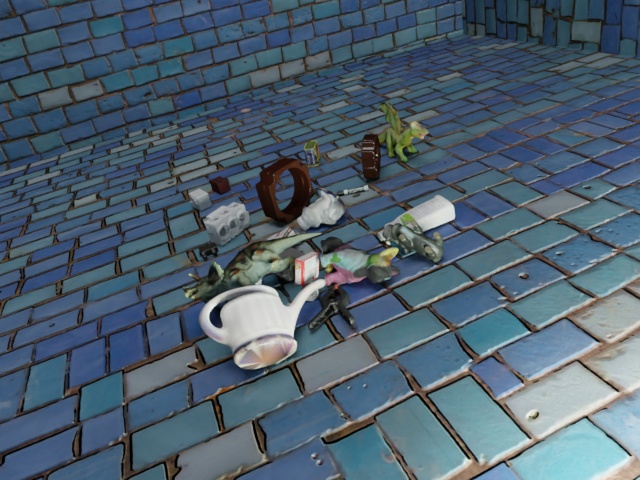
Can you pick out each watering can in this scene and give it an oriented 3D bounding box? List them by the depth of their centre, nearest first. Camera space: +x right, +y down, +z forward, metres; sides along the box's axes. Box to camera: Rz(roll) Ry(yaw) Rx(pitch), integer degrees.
[{"bbox_3d":[-0.117,0.194,1.271,0.349,0.101,0.229,-9,46,-21],"label":"watering can"}]

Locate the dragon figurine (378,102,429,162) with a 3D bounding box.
[{"bbox_3d":[0.306,-0.466,2.144,0.123,0.237,0.416,-29,36,-19],"label":"dragon figurine"}]

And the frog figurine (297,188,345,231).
[{"bbox_3d":[0.005,-0.089,1.777,0.139,0.121,0.160,32,87,41],"label":"frog figurine"}]
